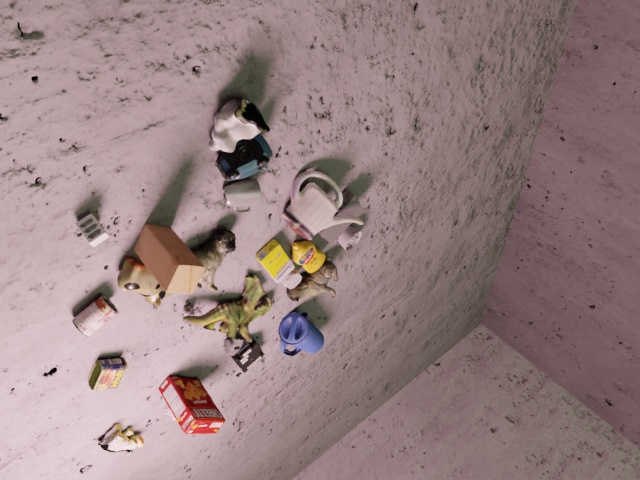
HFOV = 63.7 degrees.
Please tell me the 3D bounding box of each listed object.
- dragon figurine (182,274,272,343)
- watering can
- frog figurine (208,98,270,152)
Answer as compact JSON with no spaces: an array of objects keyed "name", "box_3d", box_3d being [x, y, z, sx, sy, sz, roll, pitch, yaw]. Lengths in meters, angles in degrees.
[{"name":"dragon figurine","box_3d":[-0.297,0.229,1.837,0.405,0.123,0.244,37,75,-57]},{"name":"watering can","box_3d":[0.006,-0.091,1.816,0.225,0.105,0.342,-49,125,-4]},{"name":"frog figurine","box_3d":[-0.237,-0.309,1.414,0.157,0.124,0.138,-27,168,34]}]
